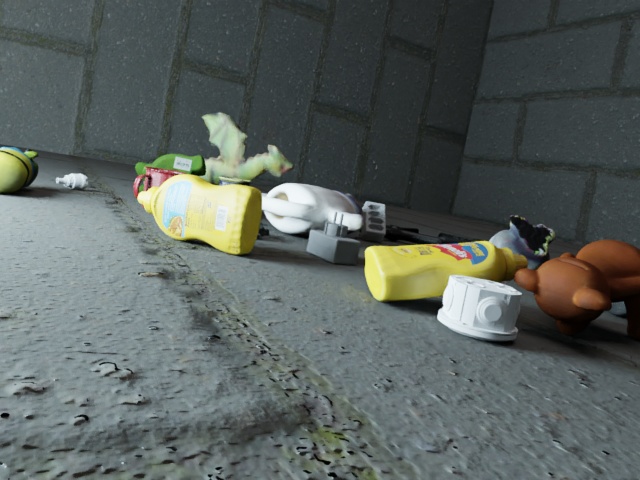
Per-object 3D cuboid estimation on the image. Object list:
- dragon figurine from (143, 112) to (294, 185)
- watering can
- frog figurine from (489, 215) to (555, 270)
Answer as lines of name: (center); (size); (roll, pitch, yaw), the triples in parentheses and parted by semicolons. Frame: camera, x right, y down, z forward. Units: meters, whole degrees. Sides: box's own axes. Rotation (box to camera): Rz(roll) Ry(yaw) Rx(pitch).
dragon figurine: (-0.267, -0.203, 1.312); (0.411, 0.241, 0.123); (14, 11, 13)
watering can: (0.003, -0.051, 1.018); (0.349, 0.103, 0.224); (16, 8, 42)
frog figurine: (0.442, 0.027, 1.174); (0.137, 0.125, 0.156); (0, -27, -16)
